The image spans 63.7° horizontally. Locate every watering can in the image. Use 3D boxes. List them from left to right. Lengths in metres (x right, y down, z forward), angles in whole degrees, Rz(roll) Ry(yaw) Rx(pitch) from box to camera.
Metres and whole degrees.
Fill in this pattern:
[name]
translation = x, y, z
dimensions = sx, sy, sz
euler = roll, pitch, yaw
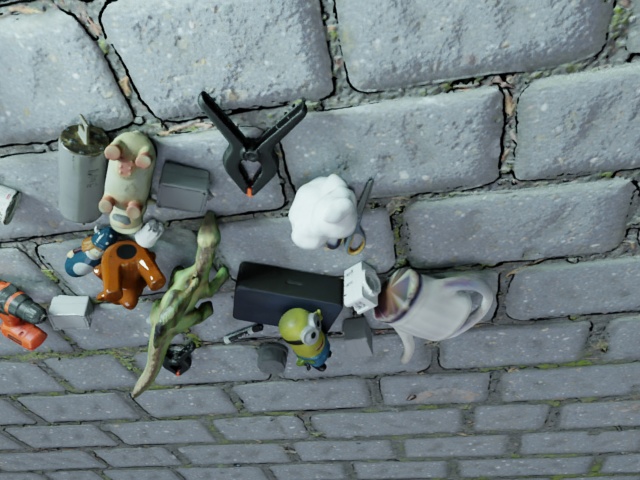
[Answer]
[watering can]
translation = 0.212, 0.172, 1.122
dimensions = 0.223, 0.106, 0.341
euler = 23, 133, -19

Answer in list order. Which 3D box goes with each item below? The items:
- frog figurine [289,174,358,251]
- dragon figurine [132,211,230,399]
[frog figurine]
translation = 0.003, -0.043, 0.856
dimensions = 0.123, 0.160, 0.137
euler = 38, 97, 5
[dragon figurine]
translation = -0.282, 0.140, 0.979
dimensions = 0.122, 0.412, 0.241
euler = 24, 174, -1
